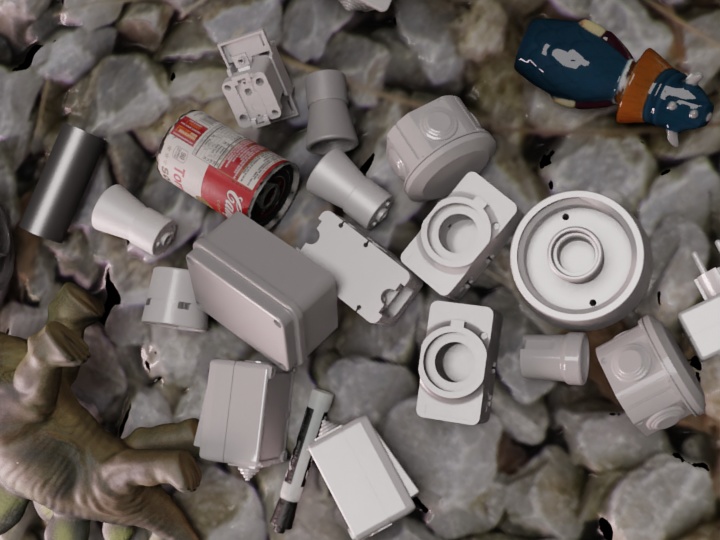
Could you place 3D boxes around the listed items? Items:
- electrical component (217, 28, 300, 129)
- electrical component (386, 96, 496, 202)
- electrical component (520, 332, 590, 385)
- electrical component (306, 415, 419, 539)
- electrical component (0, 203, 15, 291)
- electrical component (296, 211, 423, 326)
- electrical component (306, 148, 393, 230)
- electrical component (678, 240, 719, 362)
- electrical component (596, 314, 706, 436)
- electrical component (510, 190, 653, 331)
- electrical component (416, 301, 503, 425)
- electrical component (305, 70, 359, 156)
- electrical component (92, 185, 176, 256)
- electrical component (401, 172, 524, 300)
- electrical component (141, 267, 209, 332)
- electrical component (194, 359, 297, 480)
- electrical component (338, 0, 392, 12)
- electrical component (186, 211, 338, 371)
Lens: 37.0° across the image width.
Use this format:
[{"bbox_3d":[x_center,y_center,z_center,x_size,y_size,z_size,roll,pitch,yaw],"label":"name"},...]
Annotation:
[{"bbox_3d":[-0.086,-0.153,0.897,0.042,0.063,0.081,-15,122,16],"label":"electrical component"},{"bbox_3d":[0.062,-0.094,0.846,0.080,0.080,0.051,-35,70,10],"label":"electrical component"},{"bbox_3d":[0.149,0.067,0.823,0.046,0.040,0.040,1,84,22],"label":"electrical component"},{"bbox_3d":[0.002,0.155,0.840,0.061,0.061,0.096,-28,77,-3],"label":"electrical component"},{"bbox_3d":[-0.345,-0.026,0.945,0.060,0.108,0.108,-11,81,9],"label":"electrical component"},{"bbox_3d":[0.000,0.000,0.865,0.089,0.056,0.050,38,95,17],"label":"electrical component"},{"bbox_3d":[-0.006,-0.064,0.882,0.065,0.044,0.044,38,95,12],"label":"electrical component"},{"bbox_3d":[0.271,0.016,0.788,0.083,0.047,0.075,-27,77,12],"label":"electrical component"},{"bbox_3d":[0.212,0.077,0.782,0.051,0.080,0.080,-31,76,16],"label":"electrical component"},{"bbox_3d":[0.165,-0.009,0.815,0.108,0.060,0.108,-2,83,16],"label":"electrical component"},{"bbox_3d":[0.077,0.072,0.834,0.050,0.056,0.089,7,86,17],"label":"electrical component"},{"bbox_3d":[-0.026,-0.133,0.896,0.044,0.044,0.065,-10,76,15],"label":"electrical component"},{"bbox_3d":[-0.194,-0.041,0.935,0.065,0.044,0.044,28,92,13],"label":"electrical component"},{"bbox_3d":[0.081,-0.026,0.844,0.050,0.056,0.089,41,96,17],"label":"electrical component"},{"bbox_3d":[-0.153,0.025,0.909,0.055,0.055,0.047,6,82,17],"label":"electrical component"},{"bbox_3d":[-0.095,0.122,0.876,0.061,0.062,0.096,5,85,17],"label":"electrical component"},{"bbox_3d":[-0.007,-0.268,0.882,0.100,0.048,0.099,23,91,-20],"label":"electrical component"},{"bbox_3d":[-0.078,0.017,0.853,0.113,0.078,0.057,34,59,24],"label":"electrical component"}]
